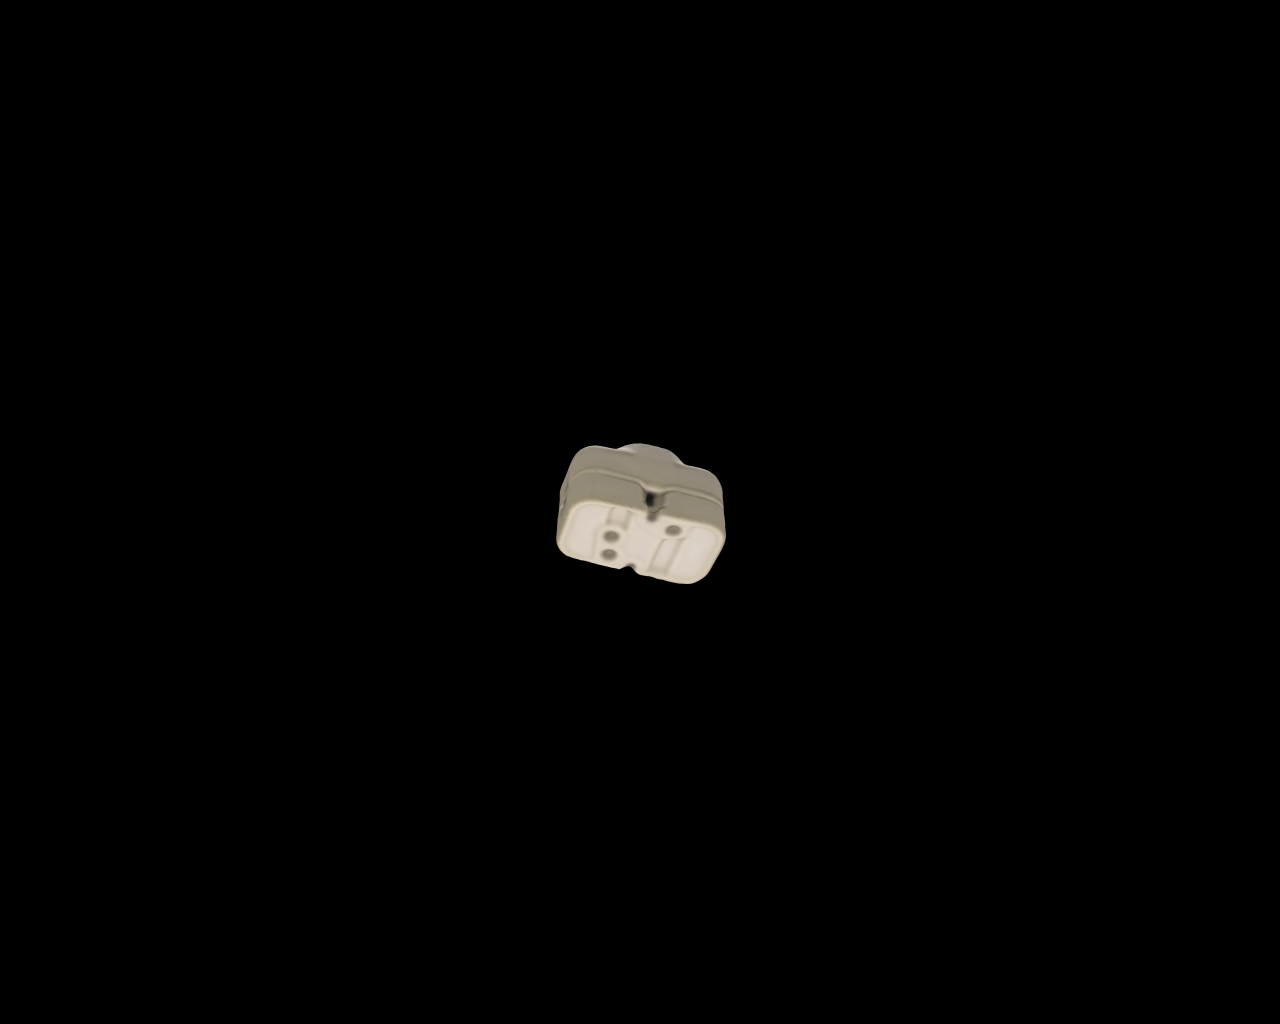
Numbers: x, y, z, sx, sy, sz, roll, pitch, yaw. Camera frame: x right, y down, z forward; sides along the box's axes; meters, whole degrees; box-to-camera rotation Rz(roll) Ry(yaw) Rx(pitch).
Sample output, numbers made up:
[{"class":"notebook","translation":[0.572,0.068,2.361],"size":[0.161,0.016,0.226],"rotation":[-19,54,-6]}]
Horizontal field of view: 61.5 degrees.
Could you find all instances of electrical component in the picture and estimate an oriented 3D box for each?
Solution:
[{"class":"electrical component","translation":[0.001,-0.003,0.650],"size":[0.095,0.059,0.053],"rotation":[13,-47,-12]}]
